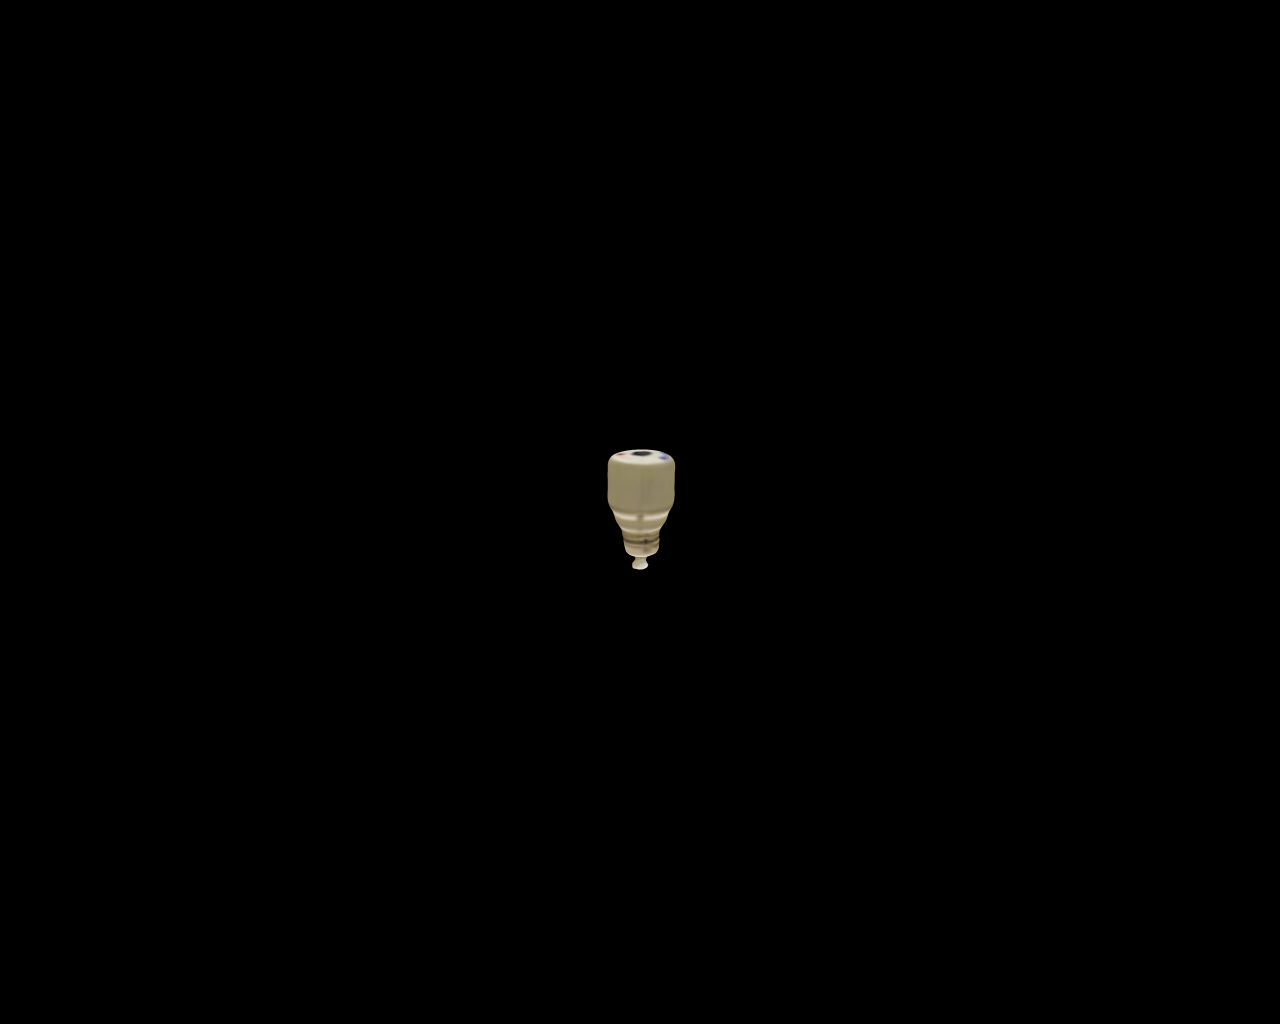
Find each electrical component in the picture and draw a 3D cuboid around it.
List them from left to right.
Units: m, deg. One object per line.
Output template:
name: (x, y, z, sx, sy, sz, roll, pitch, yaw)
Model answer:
electrical component: (0.001, -0.003, 0.650, 0.040, 0.078, 0.040, 0, 16, 0)
